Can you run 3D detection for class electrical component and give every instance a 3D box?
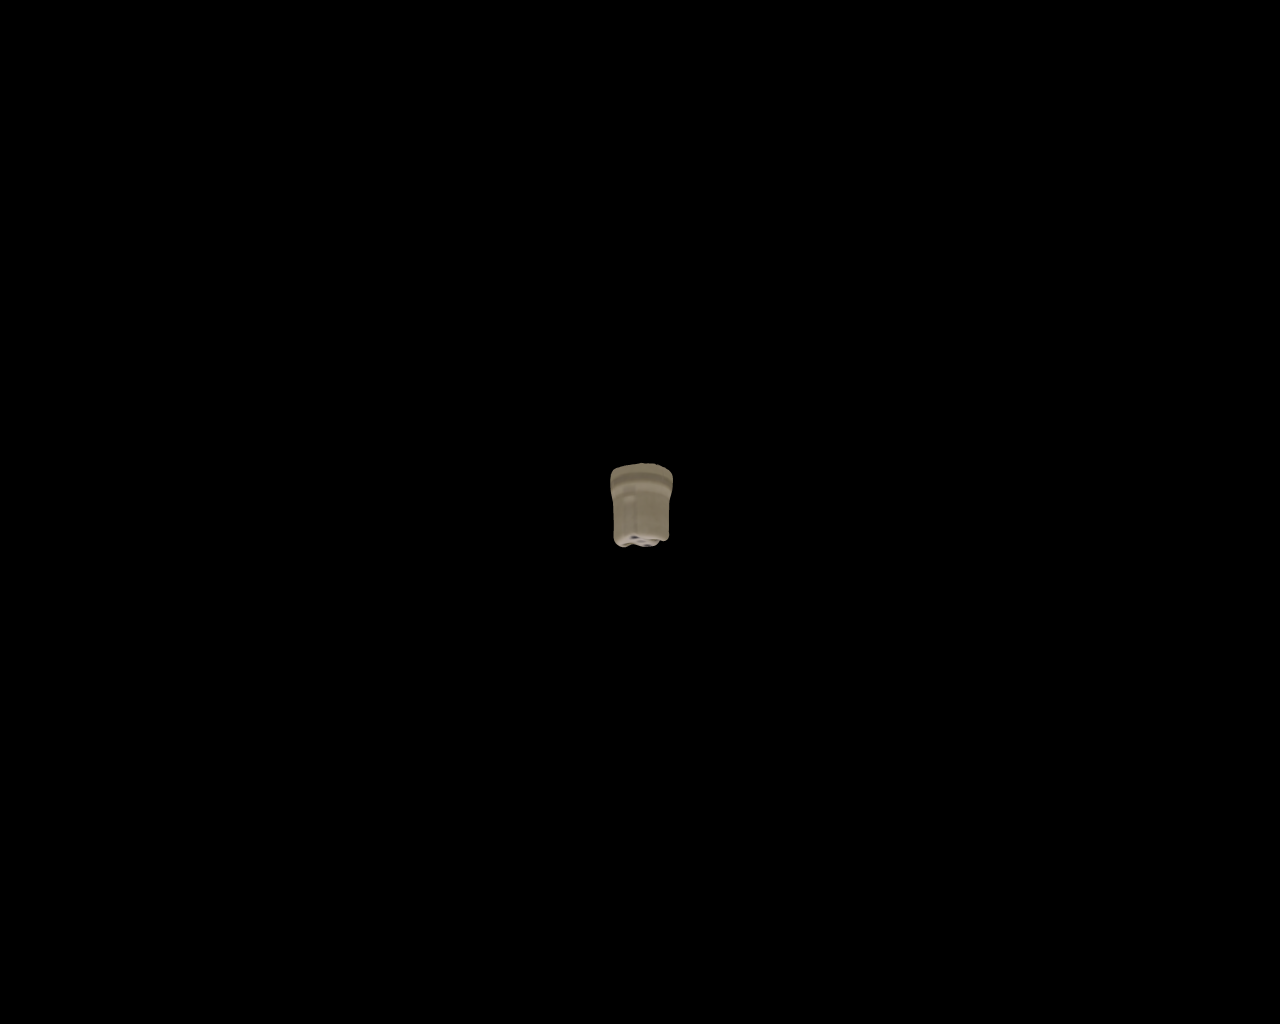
[{"bbox_3d":[0.001,-0.003,0.650,0.040,0.046,0.040,0,-22,0],"label":"electrical component"}]
